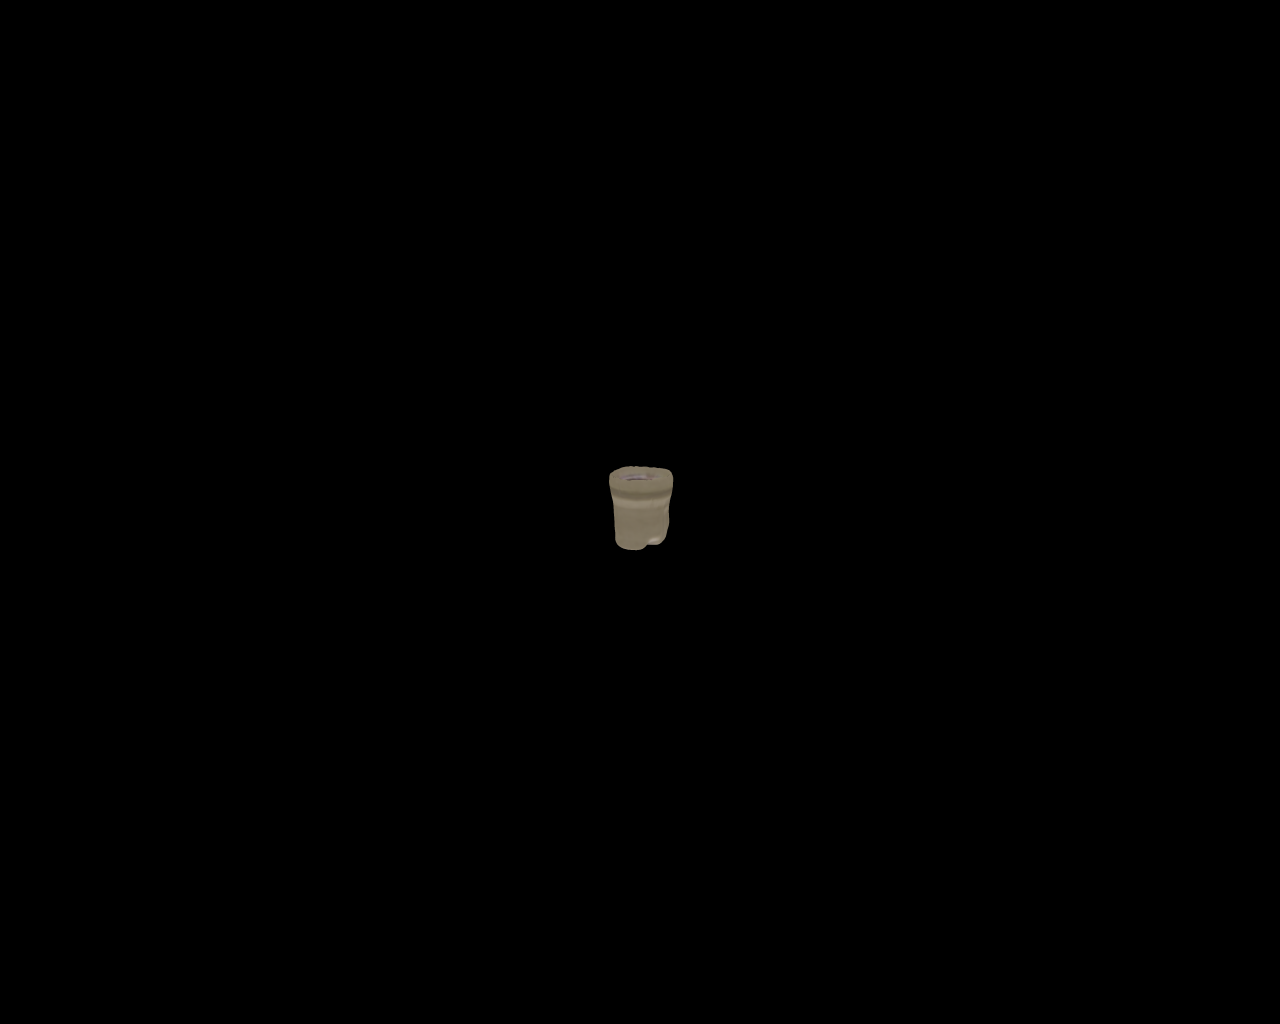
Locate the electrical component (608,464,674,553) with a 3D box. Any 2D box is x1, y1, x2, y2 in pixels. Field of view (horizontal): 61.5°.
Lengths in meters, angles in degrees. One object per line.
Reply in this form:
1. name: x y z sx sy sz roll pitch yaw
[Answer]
1. electrical component: 0.001 -0.003 0.650 0.040 0.046 0.040 0 16 0
